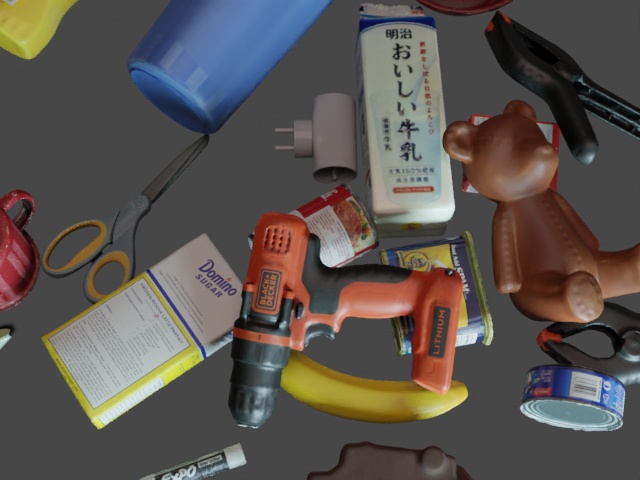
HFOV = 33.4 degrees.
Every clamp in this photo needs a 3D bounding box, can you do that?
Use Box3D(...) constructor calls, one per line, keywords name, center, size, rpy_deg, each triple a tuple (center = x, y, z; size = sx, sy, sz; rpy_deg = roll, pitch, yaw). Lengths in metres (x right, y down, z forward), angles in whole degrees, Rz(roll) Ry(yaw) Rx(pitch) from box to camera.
Box3D(name="clamp", center=(0.283, 0.106, 0.951), size=(0.171, 0.039, 0.120), rpy_deg=(-4, 65, 3))
Box3D(name="clamp", center=(0.227, -0.144, 1.011), size=(0.210, 0.036, 0.164), rpy_deg=(45, 35, 21))

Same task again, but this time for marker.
Box3D(name="marker", center=(-0.124, 0.205, 0.925), size=(0.121, 0.020, 0.020), rpy_deg=(-18, 71, -6))

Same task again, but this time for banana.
Box3D(name="banana", center=(0.029, 0.125, 0.944), size=(0.198, 0.037, 0.069), rpy_deg=(20, 73, 7))

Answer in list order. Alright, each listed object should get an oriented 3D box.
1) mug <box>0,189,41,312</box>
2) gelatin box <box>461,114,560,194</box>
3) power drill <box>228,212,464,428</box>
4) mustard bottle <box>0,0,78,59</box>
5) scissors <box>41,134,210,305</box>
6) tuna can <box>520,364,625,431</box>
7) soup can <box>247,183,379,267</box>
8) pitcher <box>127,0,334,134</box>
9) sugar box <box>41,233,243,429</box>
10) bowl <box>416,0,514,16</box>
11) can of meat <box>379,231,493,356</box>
Box3D(name="mug", center=(-0.301, 0.003, 0.967), size=(0.093, 0.081, 0.117), rpy_deg=(36, 74, 12))
Box3D(name="gelatin box", center=(0.183, -0.078, 1.023), size=(0.089, 0.030, 0.073), rpy_deg=(6, 71, 2))
Box3D(name="power drill", center=(0.020, 0.079, 0.900), size=(0.187, 0.057, 0.184), rpy_deg=(9, 90, 3))
Box3D(name="mustard bottle", center=(-0.272, -0.279, 1.082), size=(0.096, 0.058, 0.191), rpy_deg=(31, 73, 16))
Box3D(name="scissors", center=(-0.166, -0.013, 1.007), size=(0.201, 0.016, 0.096), rpy_deg=(-32, 74, -11))
Box3D(name="tuna can", center=(0.217, 0.136, 0.915), size=(0.086, 0.086, 0.033), rpy_deg=(11, 68, 4))
Box3D(name="soup can", center=(-0.006, 0.001, 0.974), size=(0.102, 0.068, 0.068), rpy_deg=(-29, 72, -9))
Box3D(name="pitcher", center=(-0.080, -0.227, 1.036), size=(0.145, 0.149, 0.242), rpy_deg=(38, 77, -4))
Box3D(name="sugar box", center=(-0.150, 0.080, 0.958), size=(0.176, 0.048, 0.093), rpy_deg=(-32, 73, -15))
Box3D(name="bowl", center=(0.142, -0.286, 1.086), size=(0.162, 0.055, 0.162), rpy_deg=(0, 70, 0))
Box3D(name="can of meat", center=(0.103, 0.050, 0.962), size=(0.084, 0.057, 0.102), rpy_deg=(-10, 69, -1))
